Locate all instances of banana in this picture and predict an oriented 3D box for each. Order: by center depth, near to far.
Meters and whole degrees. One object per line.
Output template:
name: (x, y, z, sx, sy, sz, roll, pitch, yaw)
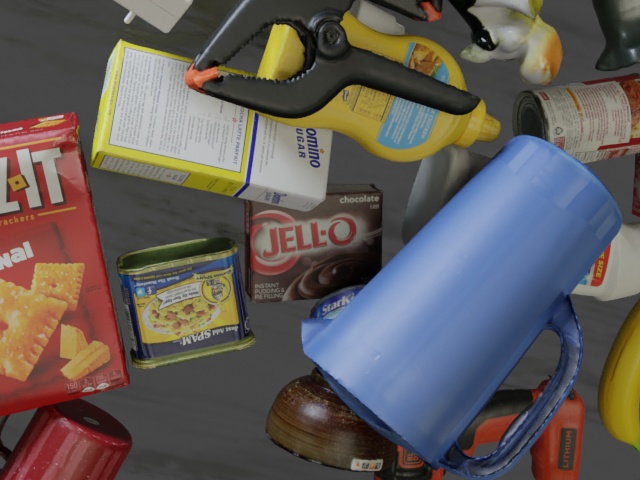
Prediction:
banana: (0.300, 0.108, 0.993, 0.069, 0.037, 0.198, 4, 107, -30)

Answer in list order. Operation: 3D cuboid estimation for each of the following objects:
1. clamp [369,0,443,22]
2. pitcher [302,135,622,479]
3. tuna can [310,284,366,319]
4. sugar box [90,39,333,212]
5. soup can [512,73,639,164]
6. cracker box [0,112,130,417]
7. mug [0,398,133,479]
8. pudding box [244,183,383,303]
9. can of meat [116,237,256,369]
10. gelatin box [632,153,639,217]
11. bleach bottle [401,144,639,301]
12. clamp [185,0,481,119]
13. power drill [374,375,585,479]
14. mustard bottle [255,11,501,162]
clamp: (0.035, -0.239, 0.817, 0.120, 0.039, 0.171, -24, 105, 1)
pitcher: (0.118, 0.048, 0.795, 0.243, 0.145, 0.149, -48, 112, -6)
tuna can: (0.036, 0.072, 0.890, 0.086, 0.034, 0.086, -7, 148, -5)
sugar box: (-0.079, -0.084, 0.815, 0.176, 0.048, 0.093, 13, 73, -19)
soup can: (0.221, -0.099, 0.890, 0.102, 0.068, 0.068, -10, 109, -10)
cracker box: (-0.244, 0.025, 0.811, 0.164, 0.072, 0.214, -12, 109, -11)
mug: (-0.214, 0.172, 0.863, 0.117, 0.093, 0.081, 31, 93, 15)
pudding box: (-0.006, 0.001, 0.880, 0.113, 0.039, 0.090, -4, 108, -13)
can of meat: (-0.109, 0.049, 0.860, 0.102, 0.057, 0.084, -11, 107, -11)
gelatin box: (0.303, -0.047, 0.915, 0.030, 0.089, 0.073, -7, 109, -13)
bleach bottle: (0.200, -0.009, 0.918, 0.250, 0.068, 0.103, 13, 103, -20)
clamp: (0.011, -0.133, 0.744, 0.209, 0.036, 0.164, -27, 101, -15)
power drill: (0.140, 0.197, 0.968, 0.187, 0.057, 0.184, -2, 107, -14)
mustard bottle: (0.051, -0.112, 0.809, 0.191, 0.058, 0.096, 17, 94, -17)
